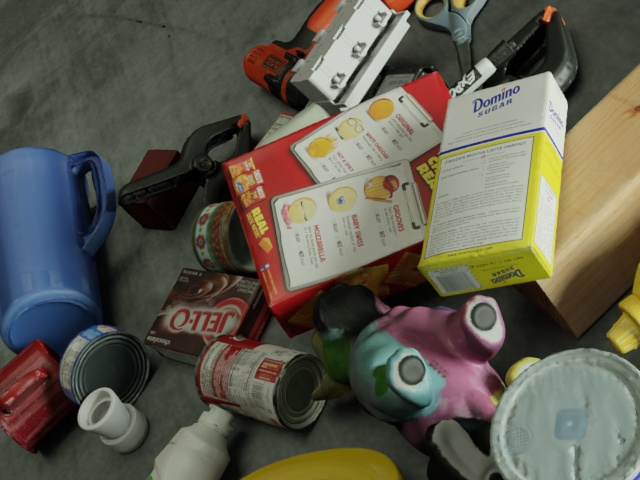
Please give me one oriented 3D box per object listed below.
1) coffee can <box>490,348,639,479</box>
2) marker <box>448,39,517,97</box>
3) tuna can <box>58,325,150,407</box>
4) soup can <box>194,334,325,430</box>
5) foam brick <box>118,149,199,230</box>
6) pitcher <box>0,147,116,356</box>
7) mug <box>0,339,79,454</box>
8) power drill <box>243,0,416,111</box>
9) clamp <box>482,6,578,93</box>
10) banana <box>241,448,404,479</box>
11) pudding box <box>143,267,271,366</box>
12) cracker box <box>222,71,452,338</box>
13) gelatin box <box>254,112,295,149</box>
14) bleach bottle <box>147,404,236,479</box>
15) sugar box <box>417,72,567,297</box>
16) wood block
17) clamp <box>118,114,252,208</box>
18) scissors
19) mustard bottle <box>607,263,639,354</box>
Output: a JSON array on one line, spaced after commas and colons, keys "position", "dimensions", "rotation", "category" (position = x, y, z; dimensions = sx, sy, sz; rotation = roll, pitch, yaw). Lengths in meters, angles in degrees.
[{"position": [0.183, 0.147, 0.676], "dimensions": [0.103, 0.140, 0.103], "rotation": [-21, 45, 23], "category": "coffee can"}, {"position": [0.138, -0.146, 1.011], "dimensions": [0.121, 0.020, 0.020], "rotation": [-41, 40, 11], "category": "marker"}, {"position": [-0.213, 0.127, 1.050], "dimensions": [0.034, 0.086, 0.086], "rotation": [17, 67, 47], "category": "tuna can"}, {"position": [-0.052, 0.124, 0.939], "dimensions": [0.102, 0.068, 0.068], "rotation": [8, 61, 41], "category": "soup can"}, {"position": [-0.181, -0.058, 1.210], "dimensions": [0.051, 0.053, 0.078], "rotation": [5, 59, 41], "category": "foam brick"}, {"position": [-0.304, 0.010, 1.196], "dimensions": [0.243, 0.144, 0.149], "rotation": [-114, 33, -44], "category": "pitcher"}, {"position": [-0.290, 0.153, 1.073], "dimensions": [0.081, 0.117, 0.093], "rotation": [-43, 79, -9], "category": "mug"}, {"position": [0.018, -0.225, 1.195], "dimensions": [0.187, 0.057, 0.185], "rotation": [-47, 44, -7], "category": "power drill"}, {"position": [0.175, -0.130, 1.004], "dimensions": [0.165, 0.036, 0.210], "rotation": [0, 57, 41], "category": "clamp"}, {"position": [-0.004, 0.195, 0.849], "dimensions": [0.198, 0.037, 0.069], "rotation": [-12, 17, 40], "category": "banana"}, {"position": [-0.107, 0.079, 1.043], "dimensions": [0.114, 0.039, 0.090], "rotation": [6, 60, 41], "category": "pudding box"}, {"position": [0.039, -0.031, 0.933], "dimensions": [0.214, 0.072, 0.164], "rotation": [-23, 56, 3], "category": "cracker box"}, {"position": [-0.035, -0.091, 1.142], "dimensions": [0.073, 0.030, 0.089], "rotation": [20, 67, 47], "category": "gelatin box"}, {"position": [-0.141, 0.251, 0.890], "dimensions": [0.250, 0.068, 0.103], "rotation": [-59, 17, -21], "category": "bleach bottle"}, {"position": [0.135, -0.044, 0.817], "dimensions": [0.093, 0.048, 0.176], "rotation": [-12, 45, 32], "category": "sugar box"}, {"position": [0.232, -0.037, 0.837], "dimensions": [0.206, 0.090, 0.091], "rotation": [-44, 39, -1], "category": "wood block"}, {"position": [-0.121, -0.064, 1.164], "dimensions": [0.120, 0.039, 0.171], "rotation": [42, 69, 7], "category": "clamp"}, {"position": [0.133, -0.214, 1.126], "dimensions": [0.096, 0.016, 0.201], "rotation": [-9, 50, 35], "category": "scissors"}, {"position": [0.282, 0.014, 0.748], "dimensions": [0.191, 0.096, 0.058], "rotation": [-40, 40, 3], "category": "mustard bottle"}]
